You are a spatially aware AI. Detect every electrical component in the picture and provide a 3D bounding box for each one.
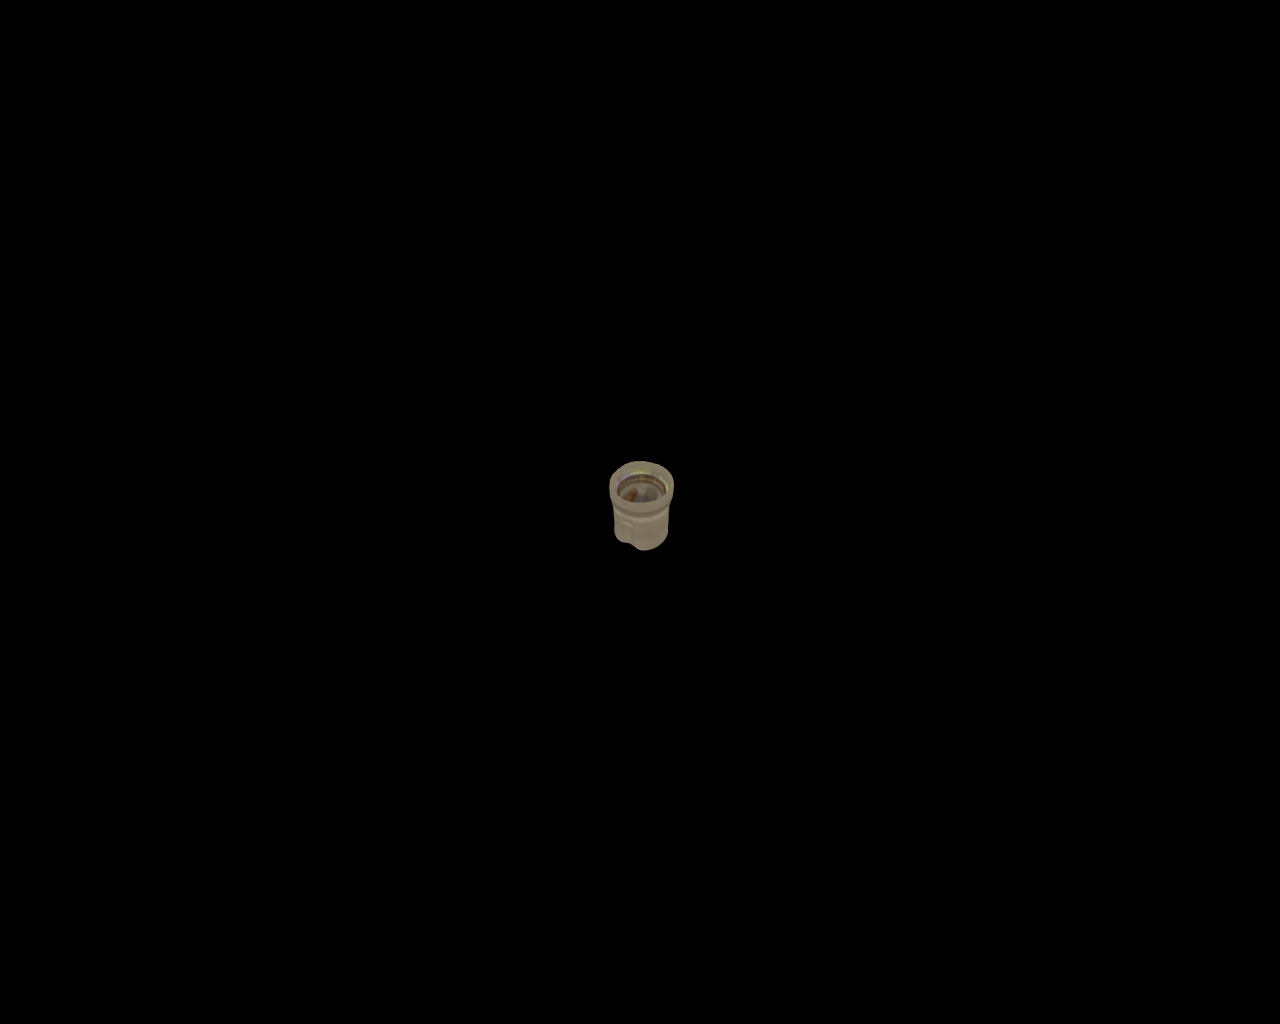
[{"bbox_3d":[0.001,-0.003,0.650,0.040,0.046,0.040,0,45,0],"label":"electrical component"}]
